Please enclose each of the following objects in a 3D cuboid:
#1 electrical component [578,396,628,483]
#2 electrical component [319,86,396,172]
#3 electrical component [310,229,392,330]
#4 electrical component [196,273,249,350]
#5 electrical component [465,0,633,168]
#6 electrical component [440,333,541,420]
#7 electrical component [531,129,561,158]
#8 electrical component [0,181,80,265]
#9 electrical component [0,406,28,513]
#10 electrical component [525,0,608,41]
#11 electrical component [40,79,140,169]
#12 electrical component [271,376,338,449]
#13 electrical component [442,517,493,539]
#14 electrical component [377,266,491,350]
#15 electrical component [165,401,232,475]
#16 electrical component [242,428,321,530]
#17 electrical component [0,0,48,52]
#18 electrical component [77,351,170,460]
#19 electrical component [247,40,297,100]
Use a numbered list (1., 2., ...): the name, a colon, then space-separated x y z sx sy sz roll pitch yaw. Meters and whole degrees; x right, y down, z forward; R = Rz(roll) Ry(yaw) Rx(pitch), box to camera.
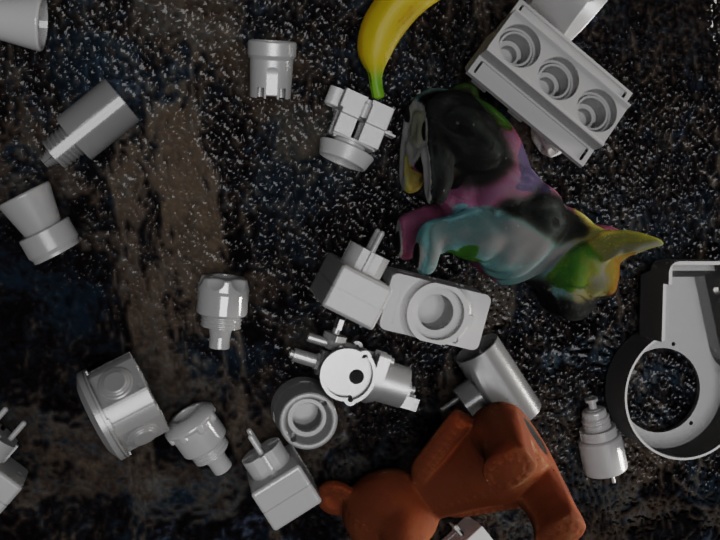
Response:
1. electrical component: 0.219 0.154 0.981 0.040 0.040 0.078 -15 100 -8
2. electrical component: -0.005 -0.116 0.902 0.066 0.048 0.055 22 86 -12
3. electrical component: 0.000 0.000 0.899 0.047 0.083 0.075 27 93 -12
4. electrical component: -0.116 0.035 0.904 0.043 0.043 0.062 4 98 -11
5. electrical component: 0.151 -0.149 0.881 0.121 0.063 0.078 38 77 -9
6. electrical component: 0.108 0.110 0.954 0.079 0.043 0.077 -35 102 -4
7. electrical component: 0.182 -0.126 0.939 0.061 0.035 0.035 -33 102 -7
8. electrical component: -0.258 -0.038 0.868 0.045 0.045 0.055 -28 102 -5
9. electrical component: -0.307 0.147 0.883 0.083 0.047 0.075 41 89 -13
10. electrical component: 0.183 -0.236 0.895 0.064 0.099 0.099 38 90 -7
11. electrical component: -0.222 -0.111 0.865 0.081 0.043 0.043 -40 102 -3
12. electrical component: -0.047 0.124 0.926 0.055 0.047 0.055 -1 98 -10
13. electrical component: 0.096 0.260 0.972 0.055 0.048 0.066 -40 103 -10
14. electrical component: 0.061 0.033 0.929 0.089 0.056 0.050 14 95 -12
15. electrical component: -0.133 0.147 0.917 0.048 0.048 0.062 -33 109 -4
16. electrical component: -0.075 0.169 0.918 0.047 0.066 0.076 -32 102 -5
17. electrical component: -0.282 -0.197 0.844 0.065 0.044 0.044 5 97 -6
18. electrical component: -0.195 0.111 0.882 0.051 0.080 0.080 -27 102 -11
19. electrical component: -0.073 -0.165 0.886 0.040 0.040 0.046 1 104 -10
